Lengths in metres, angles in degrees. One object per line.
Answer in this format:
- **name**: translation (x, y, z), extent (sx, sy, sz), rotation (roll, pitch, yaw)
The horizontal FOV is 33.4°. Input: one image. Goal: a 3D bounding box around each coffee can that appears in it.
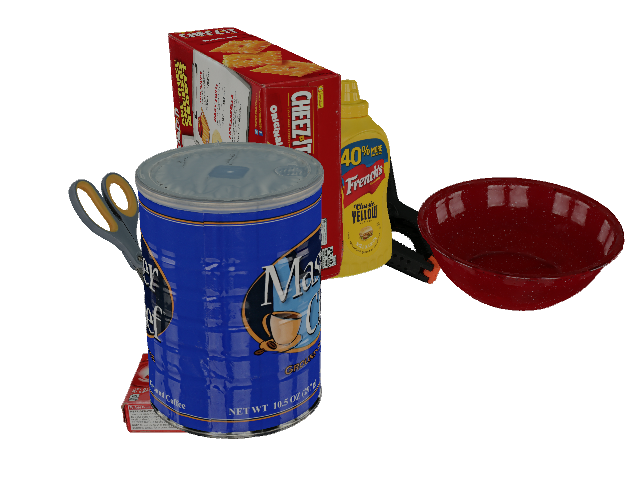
- **coffee can**: translation (-0.050, 0.025, 0.606), extent (0.103, 0.140, 0.103), rotation (0, 22, 0)

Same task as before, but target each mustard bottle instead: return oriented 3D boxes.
- **mustard bottle**: translation (0.028, -0.064, 1.065), extent (0.096, 0.192, 0.058), rotation (-14, 20, -36)

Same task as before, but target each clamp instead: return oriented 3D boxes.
- **clamp**: translation (0.061, -0.026, 1.259), extent (0.164, 0.036, 0.210), rotation (-15, 51, -29)

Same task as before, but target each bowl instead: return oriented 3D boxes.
- **bowl**: translation (0.156, 0.009, 0.853), extent (0.162, 0.055, 0.162), rotation (1, 30, -1)

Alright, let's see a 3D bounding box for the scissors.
- **scissors**: translation (-0.199, 0.005, 1.181), extent (0.016, 0.201, 0.096), rotation (-27, 20, 34)

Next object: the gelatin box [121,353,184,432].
- **gelatin box**: translation (-0.099, 0.114, 0.811), extent (0.089, 0.030, 0.073), rotation (-1, 24, 5)

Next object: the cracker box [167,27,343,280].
- **cracker box**: translation (-0.056, -0.076, 0.875), extent (0.072, 0.164, 0.214), rotation (-11, 24, -23)
